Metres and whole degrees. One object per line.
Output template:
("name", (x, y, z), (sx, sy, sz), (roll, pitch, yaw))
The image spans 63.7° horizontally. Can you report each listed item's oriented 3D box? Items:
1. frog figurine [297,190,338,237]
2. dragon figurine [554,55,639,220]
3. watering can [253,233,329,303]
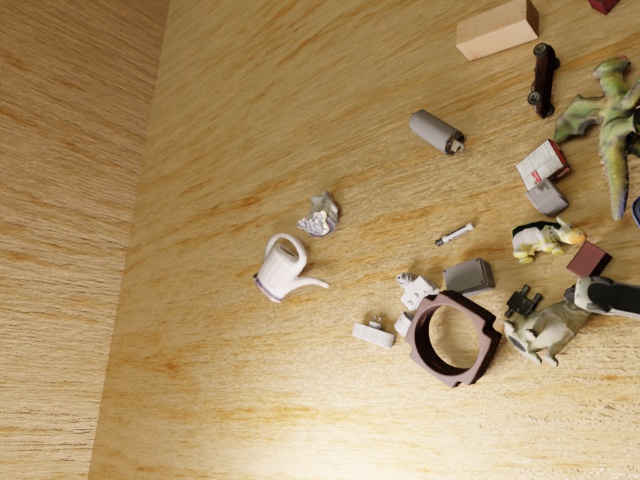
("frog figurine", (0.005, -0.089, 1.763), (0.135, 0.122, 0.163), (-45, 11, 33))
("dragon figurine", (0.660, -0.255, 1.208), (0.244, 0.121, 0.411), (19, 86, 64))
("watering can", (-0.112, 0.120, 1.762), (0.222, 0.103, 0.354), (-56, 44, 13))
